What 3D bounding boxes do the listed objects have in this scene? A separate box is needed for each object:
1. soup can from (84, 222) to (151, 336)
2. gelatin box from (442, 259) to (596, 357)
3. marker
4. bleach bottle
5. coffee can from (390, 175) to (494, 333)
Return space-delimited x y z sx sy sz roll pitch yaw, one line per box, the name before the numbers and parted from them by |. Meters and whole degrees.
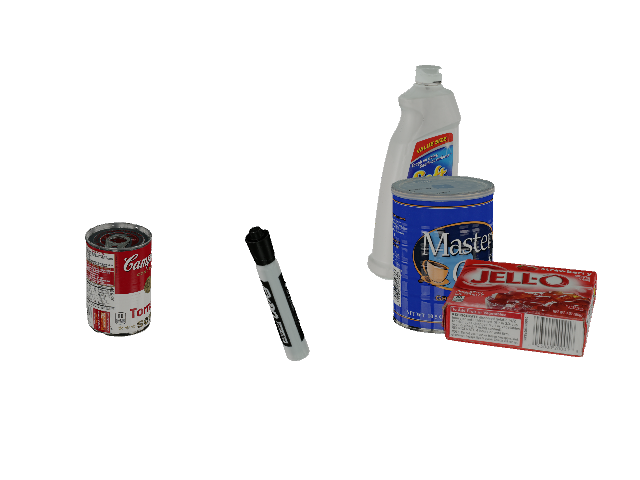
soup can | -0.211 0.041 1.117 0.068 0.102 0.068 3 23 -2
gelatin box | 0.129 0.041 0.689 0.089 0.030 0.073 6 24 18
marker | -0.033 0.041 0.823 0.020 0.121 0.020 -13 31 8
bleach bottle | 0.114 -0.082 1.276 0.102 0.251 0.068 -4 18 -18
coffee can | 0.123 0.012 1.079 0.103 0.140 0.103 -2 13 0
